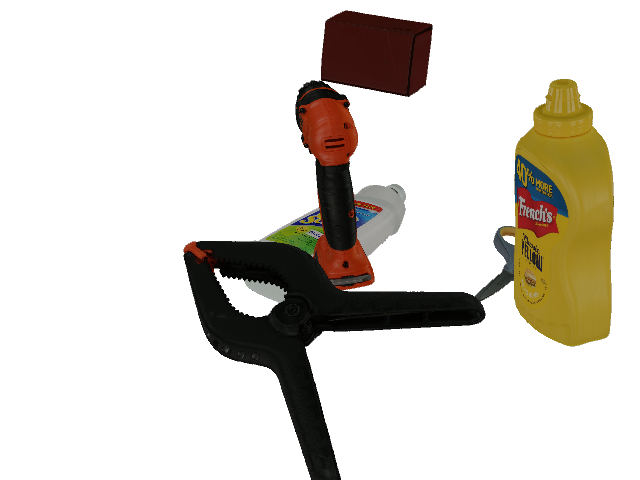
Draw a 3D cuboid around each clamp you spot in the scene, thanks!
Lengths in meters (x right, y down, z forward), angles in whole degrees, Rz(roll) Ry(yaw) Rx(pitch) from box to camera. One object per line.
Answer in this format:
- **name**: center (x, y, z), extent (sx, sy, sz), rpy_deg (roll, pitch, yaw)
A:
- **clamp**: center (-0.006, 0.052, 0.725), extent (0.210, 0.164, 0.036), rpy_deg (38, -22, 30)

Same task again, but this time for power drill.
- **power drill**: center (0.010, -0.057, 1.059), extent (0.057, 0.188, 0.184), rpy_deg (-9, 21, -1)

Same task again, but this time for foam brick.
- **foam brick**: center (0.045, -0.153, 0.868), extent (0.078, 0.051, 0.052), rpy_deg (14, 24, 19)

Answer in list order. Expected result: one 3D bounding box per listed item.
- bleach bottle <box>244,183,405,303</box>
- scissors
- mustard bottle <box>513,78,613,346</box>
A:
- **bleach bottle**: center (0.019, -0.010, 1.296), extent (0.103, 0.068, 0.250), rpy_deg (21, 37, 29)
- **scissors**: center (0.192, 0.021, 1.126), extent (0.201, 0.016, 0.096), rpy_deg (-11, 38, -43)
- **mustard bottle**: center (0.177, -0.025, 0.782), extent (0.058, 0.192, 0.096), rpy_deg (-12, 28, -12)
